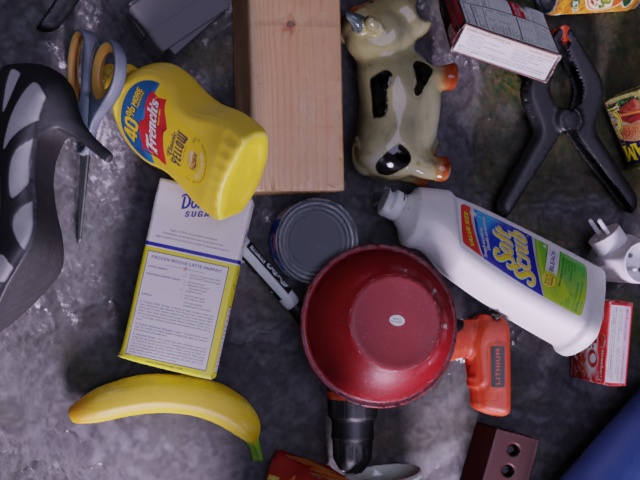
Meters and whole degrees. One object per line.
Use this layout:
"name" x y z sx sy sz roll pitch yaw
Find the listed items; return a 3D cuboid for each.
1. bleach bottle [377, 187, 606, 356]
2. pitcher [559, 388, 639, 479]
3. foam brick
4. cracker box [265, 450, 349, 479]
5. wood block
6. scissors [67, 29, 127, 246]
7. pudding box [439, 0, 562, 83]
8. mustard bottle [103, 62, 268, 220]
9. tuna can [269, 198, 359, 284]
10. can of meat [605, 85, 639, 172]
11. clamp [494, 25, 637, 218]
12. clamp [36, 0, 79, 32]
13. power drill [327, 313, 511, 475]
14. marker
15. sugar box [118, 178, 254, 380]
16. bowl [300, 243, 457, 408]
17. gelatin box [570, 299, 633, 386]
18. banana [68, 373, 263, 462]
"bleach bottle" 0.171 0.021 1.092 0.250 0.068 0.102 27 55 -12
"pitcher" 0.330 0.266 1.107 0.242 0.145 0.149 -47 106 -14
"foam brick" 0.185 0.235 1.108 0.053 0.051 0.078 17 85 -15
"cracker box" -0.012 0.294 0.968 0.072 0.214 0.164 21 84 -16
"wood block" -0.032 -0.148 1.031 0.090 0.090 0.206 -1 90 -15
"scissors" -0.206 -0.098 0.987 0.016 0.096 0.202 -2 87 -43
"pudding box" 0.183 -0.213 1.092 0.113 0.090 0.039 14 129 -14
"mustard bottle" -0.135 -0.108 0.983 0.192 0.096 0.058 38 39 24
"tuna can" -0.007 0.001 1.065 0.086 0.034 0.086 0 90 -16
"can of meat" 0.355 -0.124 1.134 0.057 0.102 0.084 -22 93 -15
"clamp" 0.269 -0.121 1.142 0.164 0.036 0.210 4 88 -16
"clamp" -0.222 -0.287 1.002 0.171 0.039 0.120 -37 114 -18
"power drill" 0.098 0.142 1.079 0.187 0.057 0.184 2 87 -16
"marker" -0.047 0.041 1.061 0.020 0.020 0.121 -42 100 -12
"sugar box" -0.126 0.037 1.017 0.093 0.048 0.176 13 84 1
"bowl" 0.065 0.080 1.021 0.162 0.055 0.162 2 83 -13
"gelatin box" 0.296 0.106 1.129 0.030 0.073 0.089 5 89 -15
"banana" -0.137 0.162 1.025 0.197 0.037 0.069 16 84 -15
